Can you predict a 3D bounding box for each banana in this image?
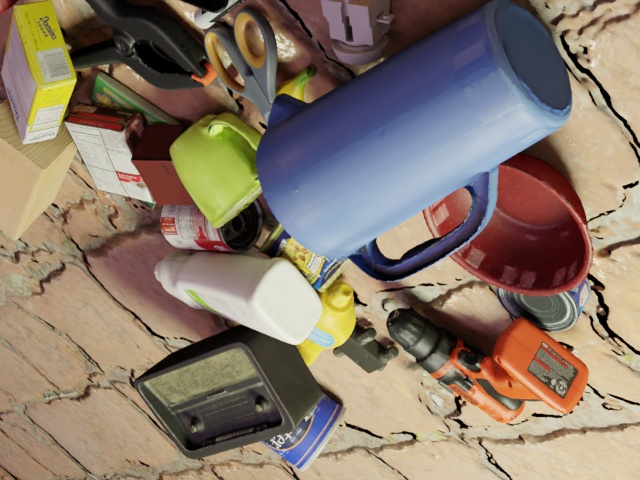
[{"bbox_3d":[-0.009,-0.083,1.053,0.070,0.037,0.197,10,139,36],"label":"banana"}]

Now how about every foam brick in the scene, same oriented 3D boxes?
[{"bbox_3d":[-0.162,-0.081,1.166,0.053,0.051,0.078,3,144,21],"label":"foam brick"}]

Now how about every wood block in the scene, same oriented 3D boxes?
[{"bbox_3d":[-0.367,-0.095,1.315,0.091,0.090,0.206,38,146,-4],"label":"wood block"}]

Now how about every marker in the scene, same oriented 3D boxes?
[{"bbox_3d":[-0.076,-0.220,0.959,0.020,0.020,0.121,48,145,-18],"label":"marker"}]

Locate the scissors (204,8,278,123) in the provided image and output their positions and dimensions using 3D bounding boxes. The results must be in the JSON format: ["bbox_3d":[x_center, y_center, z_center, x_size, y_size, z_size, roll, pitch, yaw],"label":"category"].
[{"bbox_3d":[-0.038,-0.130,0.985,0.202,0.016,0.096,51,138,13],"label":"scissors"}]

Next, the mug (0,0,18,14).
[{"bbox_3d":[-0.357,-0.282,1.085,0.117,0.093,0.081,49,167,42],"label":"mug"}]

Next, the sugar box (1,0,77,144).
[{"bbox_3d":[-0.303,-0.176,1.143,0.093,0.048,0.176,72,159,7],"label":"sugar box"}]

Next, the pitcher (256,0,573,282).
[{"bbox_3d":[0.080,-0.079,0.856,0.149,0.145,0.243,30,138,-35],"label":"pitcher"}]

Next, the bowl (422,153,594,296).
[{"bbox_3d":[0.173,-0.025,0.944,0.162,0.055,0.162,24,145,18],"label":"bowl"}]

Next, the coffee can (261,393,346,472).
[{"bbox_3d":[-0.051,0.225,1.415,0.140,0.102,0.103,36,147,1],"label":"coffee can"}]

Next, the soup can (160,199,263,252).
[{"bbox_3d":[-0.124,-0.022,1.205,0.102,0.068,0.068,2,134,41],"label":"soup can"}]

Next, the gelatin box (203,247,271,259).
[{"bbox_3d":[-0.099,0.030,1.282,0.089,0.030,0.073,33,147,4],"label":"gelatin box"}]

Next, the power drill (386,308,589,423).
[{"bbox_3d":[0.172,0.124,1.102,0.184,0.057,0.188,36,162,-13],"label":"power drill"}]

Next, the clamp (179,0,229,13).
[{"bbox_3d":[-0.171,-0.244,0.943,0.172,0.039,0.120,25,-179,41],"label":"clamp"}]

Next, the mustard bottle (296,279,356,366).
[{"bbox_3d":[-0.012,0.090,1.252,0.096,0.058,0.192,40,147,-7],"label":"mustard bottle"}]

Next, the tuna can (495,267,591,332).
[{"bbox_3d":[0.212,0.048,1.020,0.086,0.033,0.086,24,145,18],"label":"tuna can"}]

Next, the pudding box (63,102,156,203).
[{"bbox_3d":[-0.228,-0.098,1.204,0.090,0.039,0.113,14,140,29],"label":"pudding box"}]

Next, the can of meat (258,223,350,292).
[{"bbox_3d":[-0.007,0.001,1.140,0.084,0.057,0.102,35,148,-3],"label":"can of meat"}]

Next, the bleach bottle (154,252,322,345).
[{"bbox_3d":[-0.113,0.050,1.217,0.251,0.068,0.102,12,150,47],"label":"bleach bottle"}]

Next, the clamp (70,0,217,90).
[{"bbox_3d":[-0.191,-0.211,1.059,0.210,0.036,0.164,24,146,25],"label":"clamp"}]
